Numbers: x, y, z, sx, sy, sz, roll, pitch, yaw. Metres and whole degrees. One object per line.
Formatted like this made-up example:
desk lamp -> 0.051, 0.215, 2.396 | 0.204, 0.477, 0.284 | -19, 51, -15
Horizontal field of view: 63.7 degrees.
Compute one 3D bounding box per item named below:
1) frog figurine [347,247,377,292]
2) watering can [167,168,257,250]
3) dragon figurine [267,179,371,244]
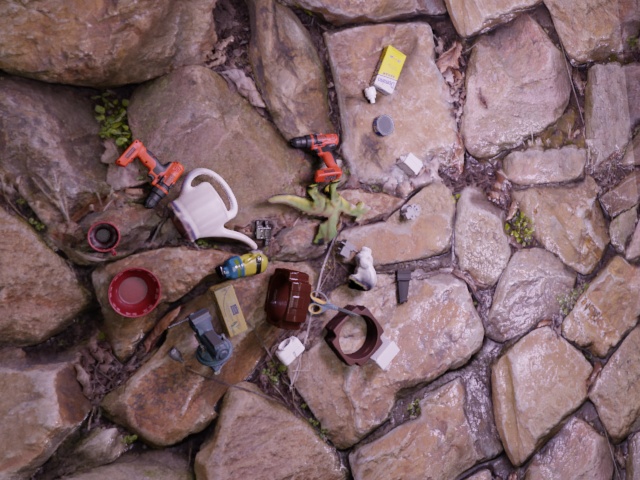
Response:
frog figurine -> 0.178, 0.114, 1.998 | 0.162, 0.123, 0.134 | -59, 146, -22
watering can -> -0.368, -0.068, 1.734 | 0.227, 0.104, 0.344 | -34, 105, -20
dragon figurine -> 0.006, -0.097, 1.923 | 0.413, 0.123, 0.240 | -16, 106, -24
